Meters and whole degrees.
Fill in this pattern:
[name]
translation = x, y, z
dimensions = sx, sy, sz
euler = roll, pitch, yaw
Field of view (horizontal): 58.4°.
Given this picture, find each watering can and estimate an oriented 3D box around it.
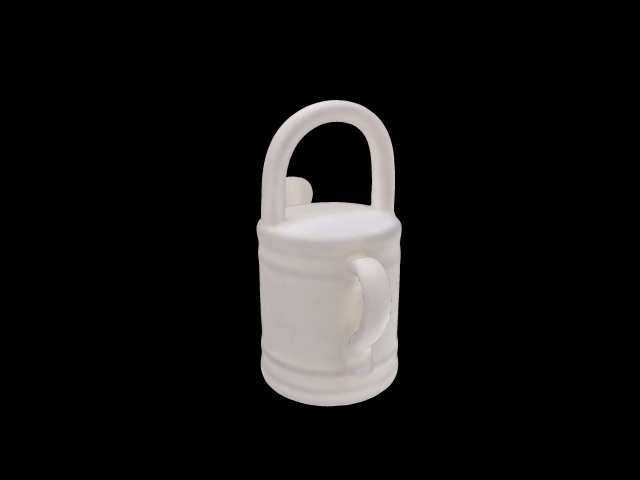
[watering can]
translation = 0.002, 0.002, 0.399
dimensions = 0.101, 0.194, 0.172
euler = -16, 23, -40
